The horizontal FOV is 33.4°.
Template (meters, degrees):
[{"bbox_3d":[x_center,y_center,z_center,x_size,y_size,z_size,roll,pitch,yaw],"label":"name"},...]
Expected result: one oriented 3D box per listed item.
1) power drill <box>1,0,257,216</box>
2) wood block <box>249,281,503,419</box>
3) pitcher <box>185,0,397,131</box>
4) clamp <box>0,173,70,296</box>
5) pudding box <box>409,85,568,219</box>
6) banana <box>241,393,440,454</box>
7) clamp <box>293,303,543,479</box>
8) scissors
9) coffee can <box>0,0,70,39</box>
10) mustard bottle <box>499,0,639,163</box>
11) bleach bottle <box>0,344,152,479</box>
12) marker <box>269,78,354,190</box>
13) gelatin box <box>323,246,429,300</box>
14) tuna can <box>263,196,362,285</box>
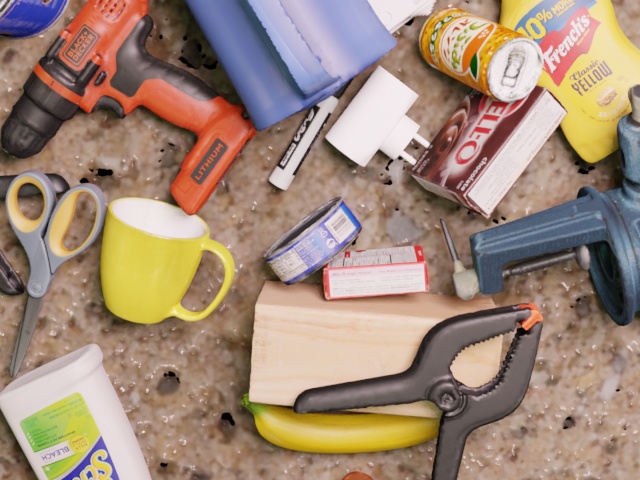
[{"bbox_3d":[-0.162,-0.105,0.924,0.187,0.057,0.184,38,101,-4],"label":"power drill"},{"bbox_3d":[0.047,0.096,0.929,0.206,0.091,0.090,5,101,2],"label":"wood block"},{"bbox_3d":[-0.054,-0.215,0.826,0.144,0.149,0.243,-41,104,-34],"label":"pitcher"},{"bbox_3d":[-0.320,-0.024,0.957,0.171,0.039,0.120,18,97,-1],"label":"clamp"},{"bbox_3d":[0.138,-0.081,0.884,0.039,0.090,0.113,37,88,-29],"label":"pudding box"},{"bbox_3d":[0.028,0.168,0.958,0.197,0.070,0.037,2,61,-3],"label":"banana"},{"bbox_3d":[0.092,0.122,0.866,0.164,0.036,0.210,38,101,-3],"label":"clamp"},{"bbox_3d":[-0.261,0.023,0.944,0.096,0.016,0.202,37,108,-1],"label":"scissors"},{"bbox_3d":[-0.270,-0.218,0.870,0.103,0.140,0.103,0,99,3],"label":"coffee can"},{"bbox_3d":[0.206,-0.165,0.893,0.096,0.058,0.191,-37,95,21],"label":"mustard bottle"},{"bbox_3d":[-0.193,0.228,0.980,0.102,0.068,0.251,-25,99,8],"label":"bleach bottle"},{"bbox_3d":[-0.007,-0.099,0.936,0.020,0.020,0.121,31,100,-2],"label":"marker"},{"bbox_3d":[0.048,0.029,0.926,0.089,0.073,0.030,-5,100,4],"label":"gelatin box"},{"bbox_3d":[-0.006,0.001,0.919,0.086,0.086,0.034,-37,97,8],"label":"tuna can"}]
